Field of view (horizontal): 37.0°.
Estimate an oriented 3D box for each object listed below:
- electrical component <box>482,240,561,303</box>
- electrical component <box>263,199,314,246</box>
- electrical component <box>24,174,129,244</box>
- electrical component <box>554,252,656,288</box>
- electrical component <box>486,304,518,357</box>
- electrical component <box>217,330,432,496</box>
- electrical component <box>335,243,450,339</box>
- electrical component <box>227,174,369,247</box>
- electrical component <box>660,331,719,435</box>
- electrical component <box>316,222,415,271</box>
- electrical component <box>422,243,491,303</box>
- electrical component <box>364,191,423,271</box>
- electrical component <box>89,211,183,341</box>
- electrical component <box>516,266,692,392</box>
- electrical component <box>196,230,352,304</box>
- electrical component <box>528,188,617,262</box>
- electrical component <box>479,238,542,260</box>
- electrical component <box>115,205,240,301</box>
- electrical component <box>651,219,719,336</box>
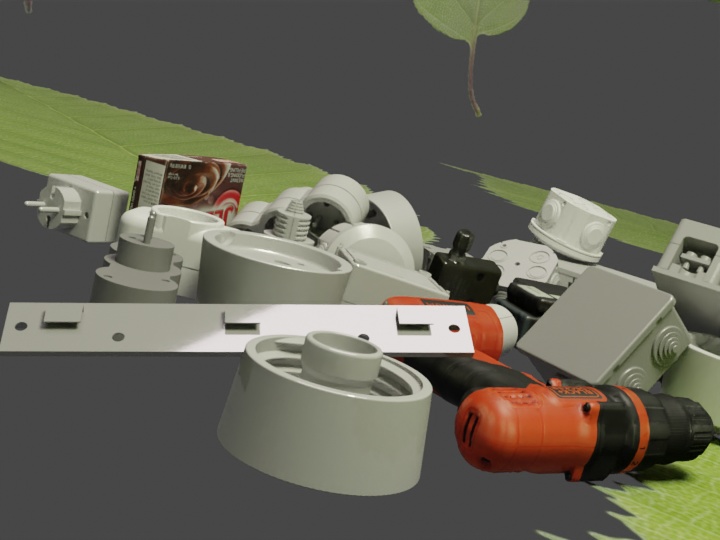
[{"bbox_3d":[0.146,0.014,0.992,0.080,0.051,0.080,-6,38,5],"label":"electrical component"},{"bbox_3d":[-0.061,-0.018,0.892,0.043,0.081,0.043,13,10,-2],"label":"electrical component"},{"bbox_3d":[-0.253,-0.054,0.931,0.066,0.047,0.077,19,12,32],"label":"electrical component"},{"bbox_3d":[0.243,0.037,1.045,0.186,0.060,0.105,20,12,33],"label":"electrical component"},{"bbox_3d":[0.085,0.050,0.818,0.043,0.043,0.081,19,11,27],"label":"electrical component"},{"bbox_3d":[-0.014,0.066,0.554,0.108,0.060,0.108,13,10,-2],"label":"electrical component"},{"bbox_3d":[0.021,0.027,0.826,0.096,0.061,0.061,19,10,-16],"label":"electrical component"},{"bbox_3d":[-0.052,-0.050,0.959,0.138,0.052,0.073,-16,24,32],"label":"electrical component"},{"bbox_3d":[0.276,0.091,0.797,0.108,0.060,0.108,13,10,-2],"label":"electrical component"},{"bbox_3d":[0.000,0.000,0.880,0.080,0.080,0.051,10,6,-21],"label":"electrical component"},{"bbox_3d":[0.079,0.015,0.965,0.050,0.055,0.089,10,11,-19],"label":"electrical component"},{"bbox_3d":[0.016,-0.022,0.977,0.064,0.099,0.099,-6,21,-44],"label":"electrical component"},{"bbox_3d":[-0.145,-0.002,0.716,0.052,0.073,0.138,12,10,-9],"label":"electrical component"},{"bbox_3d":[0.178,0.053,0.781,0.048,0.099,0.100,52,-14,-31],"label":"electrical component"},{"bbox_3d":[-0.065,0.015,0.765,0.108,0.060,0.108,13,10,-2],"label":"electrical component"},{"bbox_3d":[0.217,-0.045,1.098,0.080,0.051,0.080,23,16,-7],"label":"electrical component"},{"bbox_3d":[0.161,-0.005,1.126,0.044,0.079,0.077,51,25,19],"label":"electrical component"},{"bbox_3d":[-0.139,-0.015,0.832,0.095,0.059,0.053,14,10,3],"label":"electrical component"},{"bbox_3d":[0.315,0.038,0.879,0.105,0.060,0.186,20,-20,34],"label":"electrical component"}]
